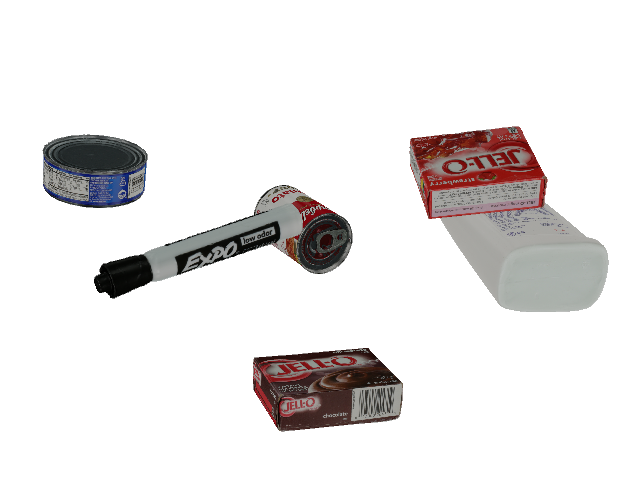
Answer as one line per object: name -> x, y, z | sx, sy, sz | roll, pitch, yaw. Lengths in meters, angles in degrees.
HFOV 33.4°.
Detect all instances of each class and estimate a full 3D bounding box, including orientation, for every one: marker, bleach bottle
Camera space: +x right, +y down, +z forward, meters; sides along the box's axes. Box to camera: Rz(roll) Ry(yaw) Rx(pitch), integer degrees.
marker -> -0.065, 0.005, 0.576 | 0.120, 0.020, 0.020 | -19, 9, -28
bleach bottle -> 0.167, -0.022, 0.998 | 0.102, 0.068, 0.251 | -1, 26, -13

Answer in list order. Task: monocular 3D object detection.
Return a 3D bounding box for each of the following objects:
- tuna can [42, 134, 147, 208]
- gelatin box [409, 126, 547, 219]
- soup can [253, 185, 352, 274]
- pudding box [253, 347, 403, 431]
tuna can -> -0.189, -0.058, 0.893 | 0.086, 0.034, 0.086 | 7, 24, -3
gelatin box -> 0.116, -0.052, 0.798 | 0.089, 0.030, 0.073 | -7, 37, -3
soup can -> -0.020, -0.014, 1.156 | 0.068, 0.068, 0.102 | 0, 21, -33
pudding box -> 0.004, 0.129, 0.935 | 0.113, 0.039, 0.090 | -1, 16, -17
